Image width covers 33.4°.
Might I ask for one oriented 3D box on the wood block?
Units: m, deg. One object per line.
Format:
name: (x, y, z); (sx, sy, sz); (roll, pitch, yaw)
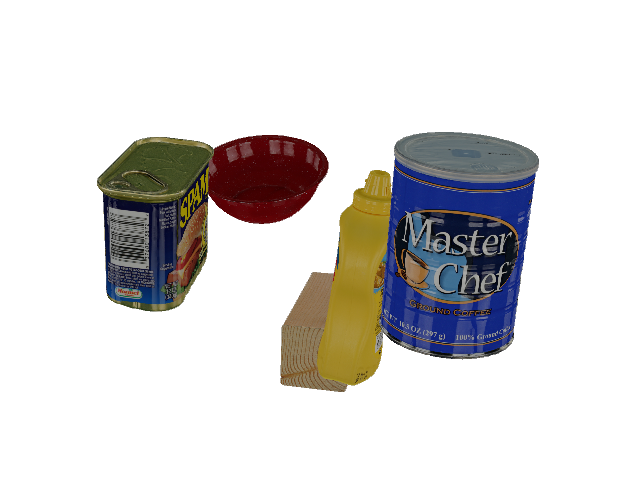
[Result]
wood block: (0.011, 0.123, 1.486); (0.091, 0.090, 0.206); (5, 19, 9)

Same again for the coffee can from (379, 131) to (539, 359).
coffee can: (0.099, 0.001, 0.782); (0.103, 0.140, 0.103); (3, 21, -1)

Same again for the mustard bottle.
mustard bottle: (0.040, 0.029, 0.976); (0.058, 0.192, 0.096); (14, 21, 13)

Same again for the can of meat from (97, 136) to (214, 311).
can of meat: (-0.108, -0.012, 0.709); (0.057, 0.084, 0.102); (7, 25, 7)

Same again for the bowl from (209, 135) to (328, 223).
bowl: (-0.070, -0.067, 1.303); (0.162, 0.055, 0.162); (-2, 34, 1)
